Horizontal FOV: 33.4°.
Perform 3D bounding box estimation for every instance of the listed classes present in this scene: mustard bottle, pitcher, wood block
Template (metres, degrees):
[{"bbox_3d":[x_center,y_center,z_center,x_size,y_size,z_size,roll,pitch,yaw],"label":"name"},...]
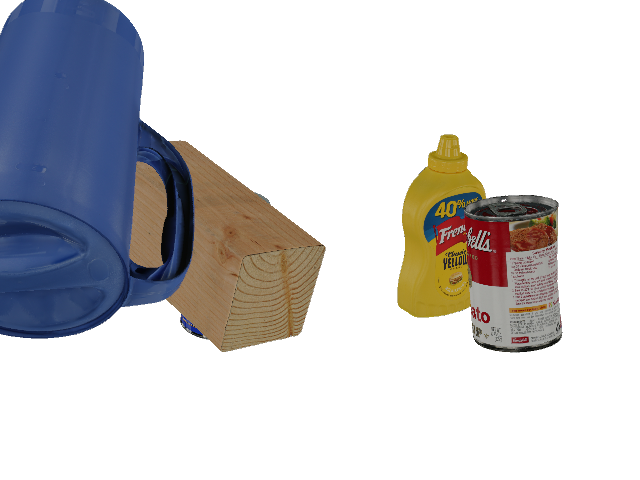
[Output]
[{"bbox_3d":[0.130,-0.018,1.127,0.096,0.192,0.058,-11,25,-28],"label":"mustard bottle"},{"bbox_3d":[-0.177,-0.060,0.743,0.145,0.243,0.149,-17,-45,18],"label":"pitcher"},{"bbox_3d":[-0.102,-0.003,0.924,0.090,0.091,0.206,-8,34,-43],"label":"wood block"}]

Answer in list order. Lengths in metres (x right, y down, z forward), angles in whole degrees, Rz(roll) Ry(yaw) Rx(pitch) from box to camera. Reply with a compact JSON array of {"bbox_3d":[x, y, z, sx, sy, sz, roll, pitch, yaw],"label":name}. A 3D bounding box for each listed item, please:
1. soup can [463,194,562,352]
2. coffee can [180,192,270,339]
[{"bbox_3d":[0.143,0.023,0.785,0.068,0.102,0.068,-5,15,1],"label":"soup can"},{"bbox_3d":[-0.106,0.025,1.179,0.103,0.140,0.103,1,23,-1],"label":"coffee can"}]
